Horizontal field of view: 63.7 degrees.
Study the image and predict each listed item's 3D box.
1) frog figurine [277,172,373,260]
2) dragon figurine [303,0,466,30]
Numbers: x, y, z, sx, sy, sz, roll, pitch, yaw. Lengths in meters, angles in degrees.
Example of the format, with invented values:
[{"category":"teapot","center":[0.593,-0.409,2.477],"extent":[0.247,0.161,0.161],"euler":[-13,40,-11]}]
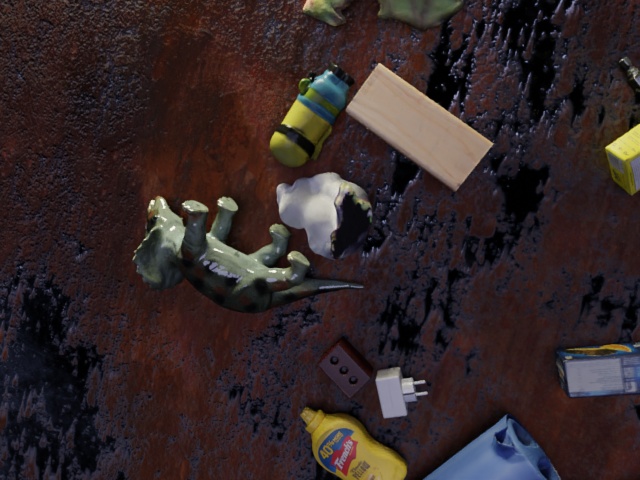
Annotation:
[{"category":"frog figurine","center":[0.003,-0.043,0.848],"extent":[0.160,0.124,0.135],"euler":[15,116,48]},{"category":"dragon figurine","center":[0.153,-0.455,0.801],"extent":[0.409,0.124,0.240],"euler":[-15,107,14]}]
